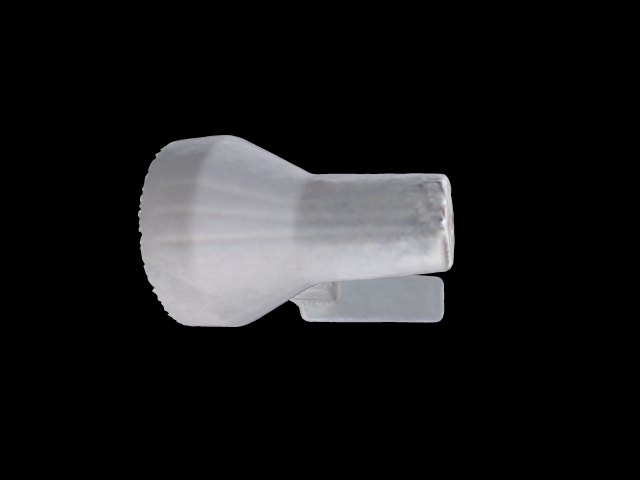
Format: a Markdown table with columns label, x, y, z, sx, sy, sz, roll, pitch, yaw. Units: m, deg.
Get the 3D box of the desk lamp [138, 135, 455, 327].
| label | x | y | z | sx | sy | sz | roll | pitch | yaw |
| --- | --- | --- | --- | --- | --- | --- | --- | --- | --- |
| desk lamp | 0.004 | 0.001 | 0.400 | 0.203 | 0.213 | 0.118 | 0 | 81 | 0 |
